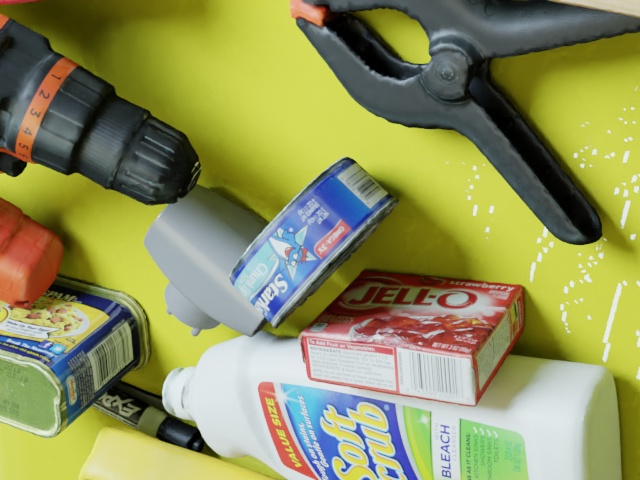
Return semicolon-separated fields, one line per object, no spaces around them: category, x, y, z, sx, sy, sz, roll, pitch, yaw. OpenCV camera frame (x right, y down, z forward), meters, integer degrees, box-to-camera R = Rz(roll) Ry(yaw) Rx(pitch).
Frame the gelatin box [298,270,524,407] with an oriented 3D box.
gelatin box;0.045;0.044;0.515;0.089;0.073;0.030;5;116;28

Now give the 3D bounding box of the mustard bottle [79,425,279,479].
mustard bottle;-0.041;0.166;0.623;0.192;0.058;0.096;15;146;12

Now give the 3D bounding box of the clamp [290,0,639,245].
clamp;0.066;-0.068;0.469;0.172;0.039;0.120;19;117;24

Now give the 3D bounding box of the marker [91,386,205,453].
marker;-0.126;0.105;0.677;0.121;0.020;0.020;23;124;17

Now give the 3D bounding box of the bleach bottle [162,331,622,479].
bleach bottle;0.026;0.103;0.565;0.251;0.068;0.102;3;112;30

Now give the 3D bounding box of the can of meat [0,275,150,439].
can of meat;-0.168;0.066;0.640;0.102;0.083;0.057;13;120;23

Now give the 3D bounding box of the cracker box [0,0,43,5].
cracker box;-0.195;-0.200;0.526;0.214;0.072;0.164;2;115;29

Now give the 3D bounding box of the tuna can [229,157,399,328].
tuna can;-0.003;0.001;0.513;0.034;0.086;0.086;44;127;4

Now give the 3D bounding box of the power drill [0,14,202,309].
power drill;-0.163;-0.036;0.566;0.184;0.057;0.188;29;143;-3

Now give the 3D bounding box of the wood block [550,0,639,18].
wood block;0.100;-0.139;0.381;0.206;0.090;0.091;16;122;21
